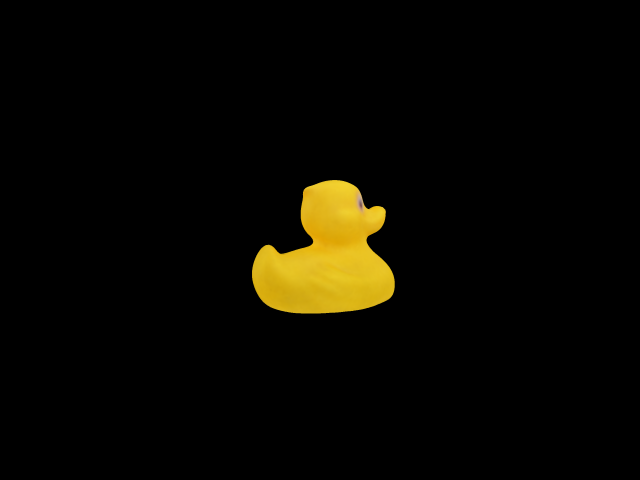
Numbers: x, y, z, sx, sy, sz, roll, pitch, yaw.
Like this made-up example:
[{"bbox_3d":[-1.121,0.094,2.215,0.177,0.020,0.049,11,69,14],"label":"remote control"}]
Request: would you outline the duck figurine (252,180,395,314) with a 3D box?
[{"bbox_3d":[0.004,0.001,0.400,0.105,0.086,0.077,-5,11,-24],"label":"duck figurine"}]
